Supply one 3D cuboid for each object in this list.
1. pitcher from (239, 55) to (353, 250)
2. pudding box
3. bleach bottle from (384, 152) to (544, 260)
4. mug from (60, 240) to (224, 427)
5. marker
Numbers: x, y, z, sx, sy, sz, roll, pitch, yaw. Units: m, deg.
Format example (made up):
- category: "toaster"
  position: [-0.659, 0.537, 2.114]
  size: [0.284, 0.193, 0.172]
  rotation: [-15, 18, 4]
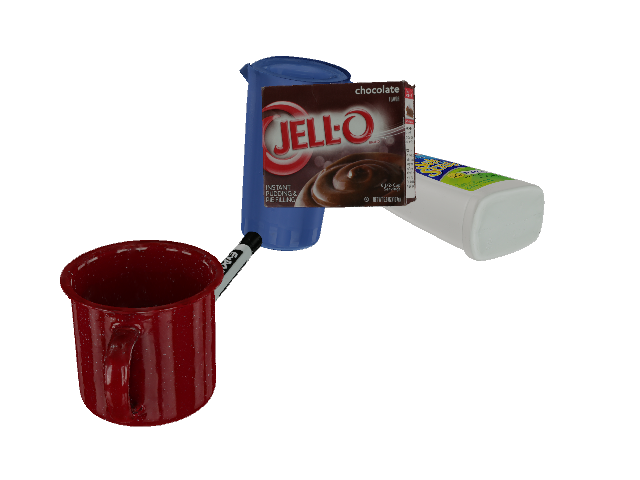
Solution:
- category: "pitcher"
  position: [-0.031, -0.112, 1.398]
  size: [0.144, 0.243, 0.149]
  rotation: [-2, 24, -22]
- category: "pudding box"
  position: [0.014, -0.070, 0.786]
  size: [0.114, 0.090, 0.039]
  rotation: [0, 5, 17]
- category: "bleach bottle"
  position: [0.100, -0.053, 1.078]
  size: [0.102, 0.068, 0.251]
  rotation: [-14, 25, -36]
- category: "mug"
  position: [-0.103, 0.060, 0.617]
  size: [0.093, 0.081, 0.117]
  rotation: [2, 24, 1]
- category: "marker"
  position: [-0.082, 0.024, 0.974]
  size: [0.020, 0.020, 0.121]
  rotation: [0, 27, 22]
